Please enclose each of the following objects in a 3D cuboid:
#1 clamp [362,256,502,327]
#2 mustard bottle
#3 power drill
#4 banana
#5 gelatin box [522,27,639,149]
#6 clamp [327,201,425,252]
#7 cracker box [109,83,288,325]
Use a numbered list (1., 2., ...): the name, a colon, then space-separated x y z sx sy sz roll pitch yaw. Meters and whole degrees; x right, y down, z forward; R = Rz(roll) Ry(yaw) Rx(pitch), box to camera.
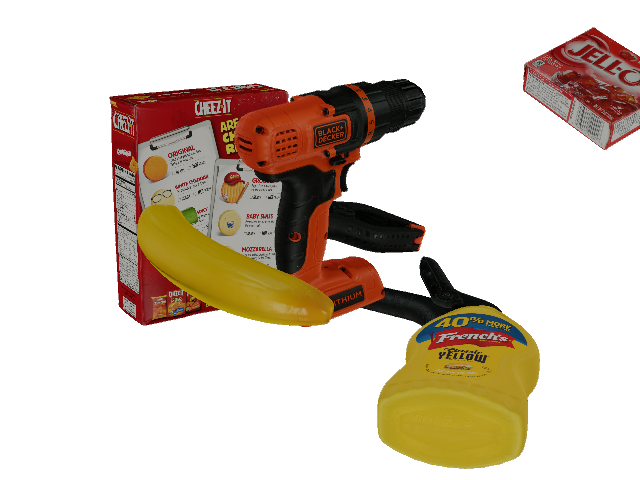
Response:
1. clamp: 0.125 0.064 1.055 0.172 0.039 0.120 26 39 32
2. mustard bottle: 0.107 0.092 0.763 0.096 0.058 0.191 2 18 16
3. power drill: 0.014 -0.035 0.881 0.184 0.188 0.057 -18 26 -34
4. banana: -0.070 0.010 0.686 0.069 0.037 0.198 -14 28 -29
5. gelatin box: 0.206 -0.115 0.790 0.073 0.030 0.089 -29 53 -22
6. clamp: 0.017 -0.019 1.184 0.210 0.036 0.164 14 21 -8
7. cracker box: -0.117 -0.039 1.043 0.163 0.214 0.072 -10 20 -33
